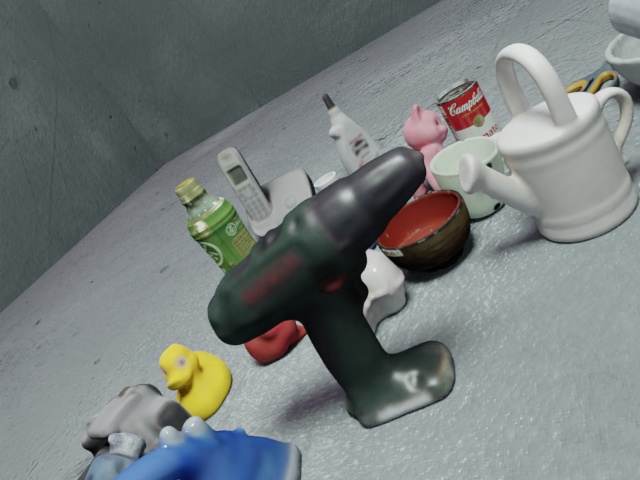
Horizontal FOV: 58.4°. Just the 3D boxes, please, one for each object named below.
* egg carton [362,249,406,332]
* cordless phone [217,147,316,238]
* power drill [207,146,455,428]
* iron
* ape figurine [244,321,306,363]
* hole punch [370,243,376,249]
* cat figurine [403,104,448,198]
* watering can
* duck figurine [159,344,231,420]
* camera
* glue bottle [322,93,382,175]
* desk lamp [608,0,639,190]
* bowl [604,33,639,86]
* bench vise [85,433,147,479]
[{"bbox_3d":[0.033,0.058,0.679,0.107,0.069,0.150,-41,21,-16],"label":"egg carton"},{"bbox_3d":[-0.101,-0.108,1.084,0.147,0.185,0.094,-27,22,19],"label":"cordless phone"},{"bbox_3d":[0.028,0.055,0.495,0.229,0.209,0.075,-28,22,17],"label":"power drill"},{"bbox_3d":[-0.121,0.226,0.440,0.118,0.142,0.259,-13,29,44],"label":"iron"},{"bbox_3d":[-0.073,0.100,0.715,0.076,0.092,0.077,-39,21,-11],"label":"ape figurine"},{"bbox_3d":[0.007,0.003,0.809,0.109,0.091,0.100,-46,24,-28],"label":"hole punch"},{"bbox_3d":[0.157,-0.145,0.868,0.067,0.118,0.128,-17,27,39],"label":"cat figurine"},{"bbox_3d":[0.219,-0.097,0.557,0.173,0.194,0.100,-41,22,-17],"label":"watering can"},{"bbox_3d":[-0.163,0.166,0.718,0.077,0.086,0.104,-31,21,10],"label":"duck figurine"},{"bbox_3d":[-0.221,0.236,0.630,0.142,0.101,0.137,-17,27,39],"label":"camera"},{"bbox_3d":[0.052,-0.193,1.056,0.078,0.173,0.037,-44,23,-24],"label":"glue bottle"},{"bbox_3d":[0.314,-0.117,0.432,0.118,0.214,0.203,-35,21,-2],"label":"desk lamp"},{"bbox_3d":[0.439,-0.230,0.687,0.167,0.075,0.167,-30,21,13],"label":"bowl"},{"bbox_3d":[-0.244,0.242,0.482,0.121,0.220,0.207,-26,22,22],"label":"bench vise"}]
